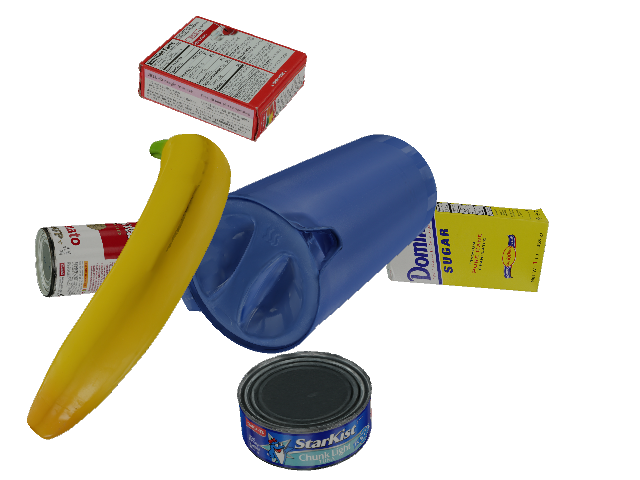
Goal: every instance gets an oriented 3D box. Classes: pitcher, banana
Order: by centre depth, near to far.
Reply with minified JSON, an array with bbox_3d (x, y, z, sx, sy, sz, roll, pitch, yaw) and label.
[{"bbox_3d":[-0.082,0.008,0.519,0.037,0.197,0.070,36,-46,-19],"label":"banana"},{"bbox_3d":[-0.005,-0.008,0.928,0.149,0.145,0.242,26,32,23],"label":"pitcher"}]

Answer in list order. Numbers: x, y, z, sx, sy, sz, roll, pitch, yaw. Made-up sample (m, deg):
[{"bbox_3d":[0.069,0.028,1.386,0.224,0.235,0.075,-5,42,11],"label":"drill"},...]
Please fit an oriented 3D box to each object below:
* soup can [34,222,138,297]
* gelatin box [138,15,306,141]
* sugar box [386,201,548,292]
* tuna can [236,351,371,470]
[{"bbox_3d":[-0.216,0.018,1.025,0.102,0.068,0.069,-4,2,-28],"label":"soup can"},{"bbox_3d":[-0.064,-0.108,0.704,0.089,0.030,0.073,21,45,14],"label":"gelatin box"},{"bbox_3d":[0.169,0.006,1.240,0.176,0.093,0.048,3,22,-2],"label":"sugar box"},{"bbox_3d":[-0.010,0.108,0.684,0.086,0.034,0.086,-2,27,1],"label":"tuna can"}]
